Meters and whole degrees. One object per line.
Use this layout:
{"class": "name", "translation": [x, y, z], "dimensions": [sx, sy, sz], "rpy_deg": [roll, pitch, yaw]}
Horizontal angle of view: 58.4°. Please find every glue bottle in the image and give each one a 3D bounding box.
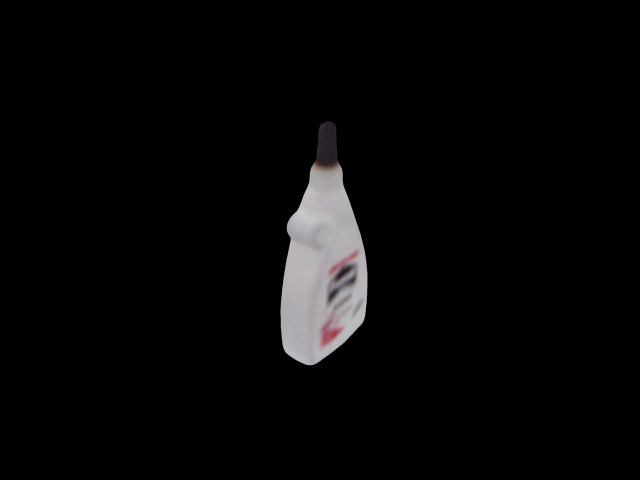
{"class": "glue bottle", "translation": [0.004, 0.001, 0.400], "dimensions": [0.037, 0.173, 0.078], "rpy_deg": [19, 36, 29]}
